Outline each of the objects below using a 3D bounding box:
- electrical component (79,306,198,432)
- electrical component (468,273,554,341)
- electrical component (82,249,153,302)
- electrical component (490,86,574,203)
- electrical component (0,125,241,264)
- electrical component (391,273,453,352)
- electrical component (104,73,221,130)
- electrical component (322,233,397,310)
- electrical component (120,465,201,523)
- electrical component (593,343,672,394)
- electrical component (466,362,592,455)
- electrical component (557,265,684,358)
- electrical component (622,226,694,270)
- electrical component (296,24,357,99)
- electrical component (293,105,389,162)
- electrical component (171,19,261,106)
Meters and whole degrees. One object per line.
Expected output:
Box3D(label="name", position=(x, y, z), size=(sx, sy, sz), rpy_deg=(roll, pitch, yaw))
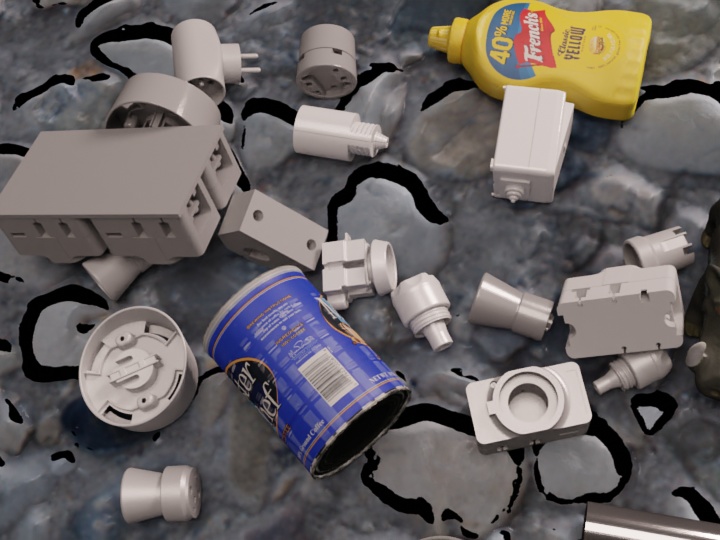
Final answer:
Box3D(label="electrical component", position=(-0.184, 0.085, 0.896), size=(0.099, 0.064, 0.099), rpy_deg=(-3, 69, 7))
Box3D(label="electrical component", position=(0.127, 0.033, 0.885), size=(0.065, 0.044, 0.044), rpy_deg=(19, 73, 9))
Box3D(label="electrical component", position=(-0.205, -0.009, 0.948), size=(0.065, 0.044, 0.044), rpy_deg=(-41, 70, -13))
Box3D(label="electrical component", position=(0.147, -0.101, 0.920), size=(0.061, 0.061, 0.096), rpy_deg=(8, 71, 11))
Box3D(label="electrical component", position=(-0.208, -0.064, 0.927), size=(0.186, 0.060, 0.105), rpy_deg=(1, 49, 21))
Box3D(label="electrical component", position=(0.056, 0.037, 0.892), size=(0.043, 0.043, 0.062), rpy_deg=(-26, 70, -2))
Box3D(label="electrical component", position=(-0.175, -0.126, 0.959), size=(0.099, 0.099, 0.064), rpy_deg=(11, 65, 12))
Box3D(label="electrical component", position=(0.000, 0.000, 0.913), size=(0.055, 0.048, 0.066), rpy_deg=(-7, 69, 13))
Box3D(label="electrical component", position=(-0.160, 0.181, 0.868), size=(0.055, 0.045, 0.045), rpy_deg=(-4, 69, 6))
Box3D(label="electrical component", position=(0.215, 0.080, 0.858), size=(0.061, 0.035, 0.035), rpy_deg=(-28, 69, -1))
Box3D(label="electrical component", position=(0.132, 0.109, 0.848), size=(0.089, 0.055, 0.050), rpy_deg=(-12, 69, 3))
Box3D(label="electrical component", position=(0.208, 0.031, 0.853), size=(0.089, 0.055, 0.050), rpy_deg=(-8, 111, 21))
Box3D(label="electrical component", position=(0.246, -0.013, 0.886), size=(0.046, 0.040, 0.040), rpy_deg=(-19, 68, -6))
Box3D(label="electrical component", position=(-0.030, -0.191, 0.983), size=(0.055, 0.055, 0.047), rpy_deg=(-2, 66, 7))
Box3D(label="electrical component", position=(-0.015, -0.120, 0.960), size=(0.081, 0.043, 0.043), rpy_deg=(10, 72, 11))
Box3D(label="electrical component", position=(-0.133, -0.191, 1.001), size=(0.079, 0.043, 0.077), rpy_deg=(-4, 55, -13))
